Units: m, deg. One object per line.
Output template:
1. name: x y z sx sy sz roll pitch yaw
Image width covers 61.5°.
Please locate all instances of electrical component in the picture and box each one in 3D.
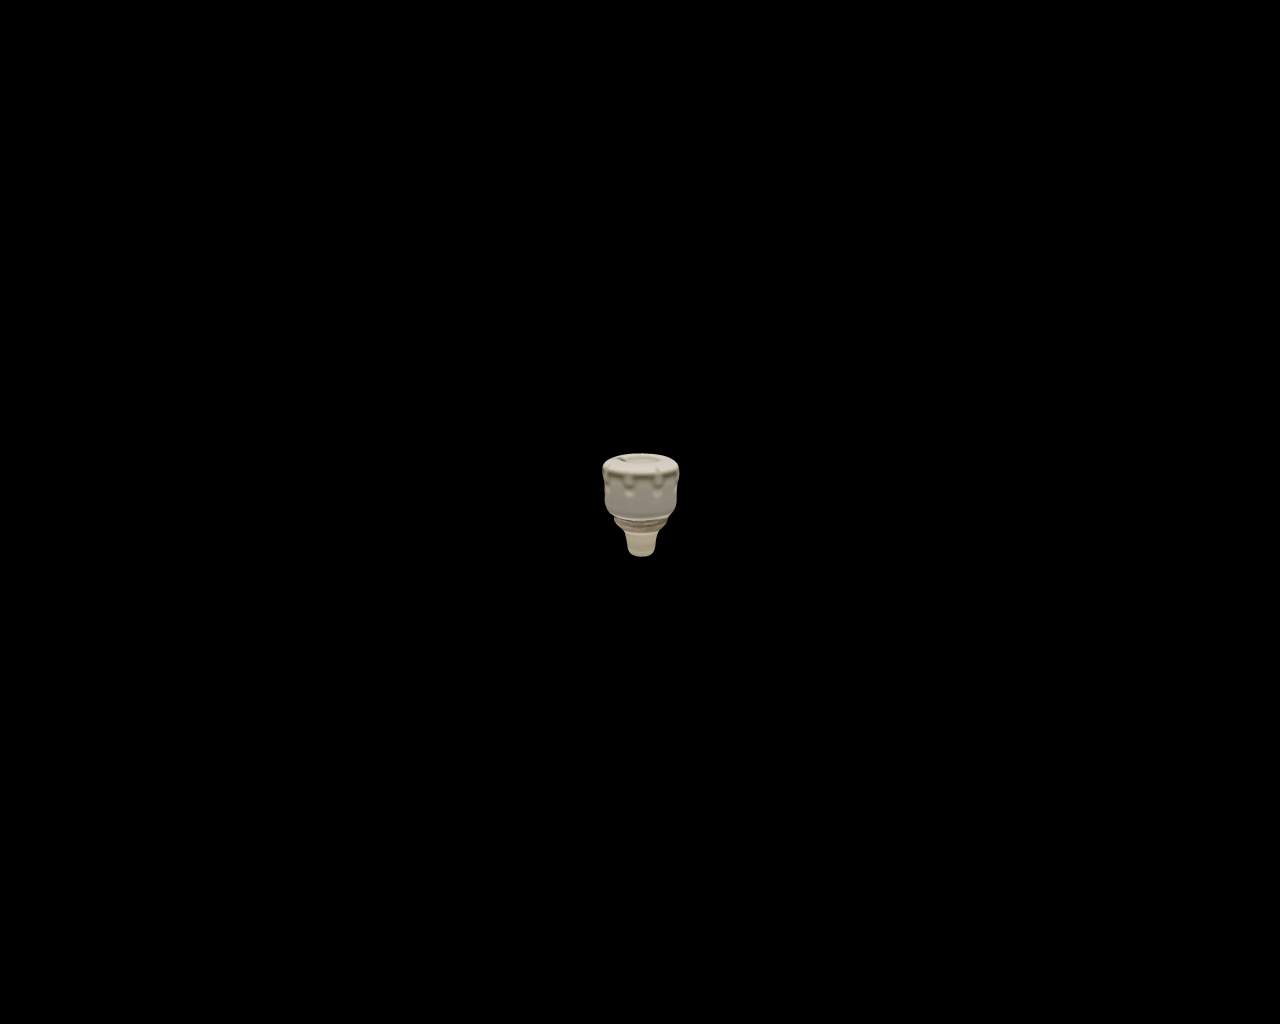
1. electrical component: 0.001 -0.003 0.650 0.048 0.062 0.048 0 15 0
